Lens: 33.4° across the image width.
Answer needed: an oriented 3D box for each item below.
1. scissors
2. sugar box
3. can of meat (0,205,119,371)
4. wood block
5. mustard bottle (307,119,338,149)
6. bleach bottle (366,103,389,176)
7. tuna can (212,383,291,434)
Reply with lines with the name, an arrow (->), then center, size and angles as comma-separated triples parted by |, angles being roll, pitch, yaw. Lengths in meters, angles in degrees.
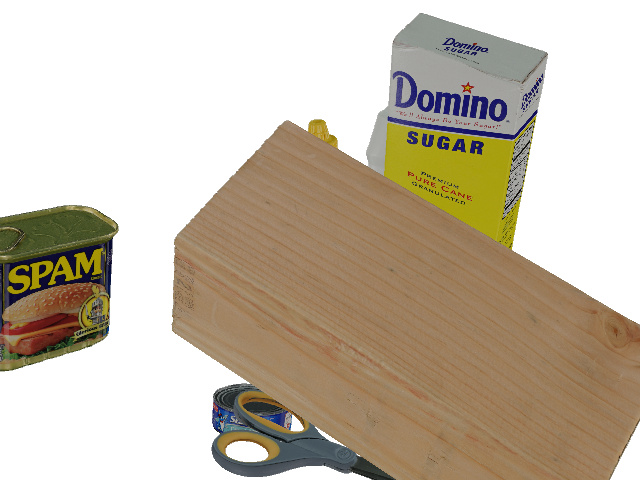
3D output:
scissors -> 0.000, 0.177, 0.827 | 0.202, 0.016, 0.096 | 27, 41, 30
sugar box -> 0.091, -0.056, 0.718 | 0.093, 0.176, 0.048 | 23, 49, 24
can of meat -> -0.186, 0.031, 0.704 | 0.101, 0.084, 0.058 | -14, 31, -41
wood block -> 0.040, 0.046, 0.497 | 0.206, 0.090, 0.090 | 31, -33, 13
mustard bottle -> 0.004, -0.041, 1.190 | 0.096, 0.192, 0.058 | -9, 25, -8
bleach bottle -> 0.065, -0.018, 0.942 | 0.068, 0.251, 0.102 | 13, 20, 17
tuna can -> -0.072, 0.182, 1.131 | 0.086, 0.034, 0.086 | 5, 12, -1
